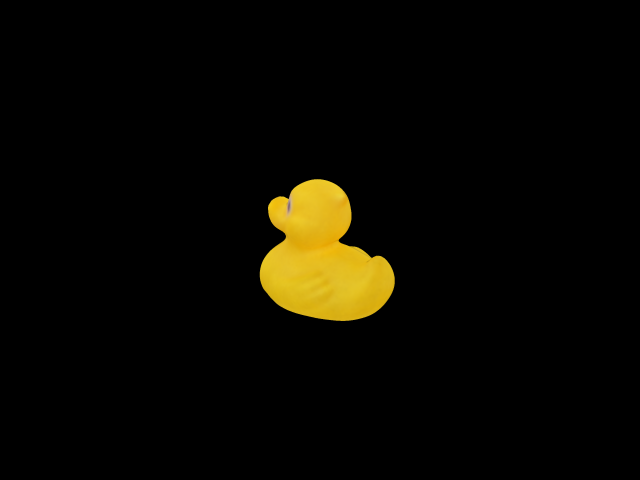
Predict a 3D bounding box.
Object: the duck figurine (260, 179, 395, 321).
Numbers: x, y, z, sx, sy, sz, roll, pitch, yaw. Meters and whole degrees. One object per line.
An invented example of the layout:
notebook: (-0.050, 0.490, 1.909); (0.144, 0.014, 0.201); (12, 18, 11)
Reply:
duck figurine: (0.004, 0.001, 0.400); (0.104, 0.086, 0.078); (18, 32, 32)
